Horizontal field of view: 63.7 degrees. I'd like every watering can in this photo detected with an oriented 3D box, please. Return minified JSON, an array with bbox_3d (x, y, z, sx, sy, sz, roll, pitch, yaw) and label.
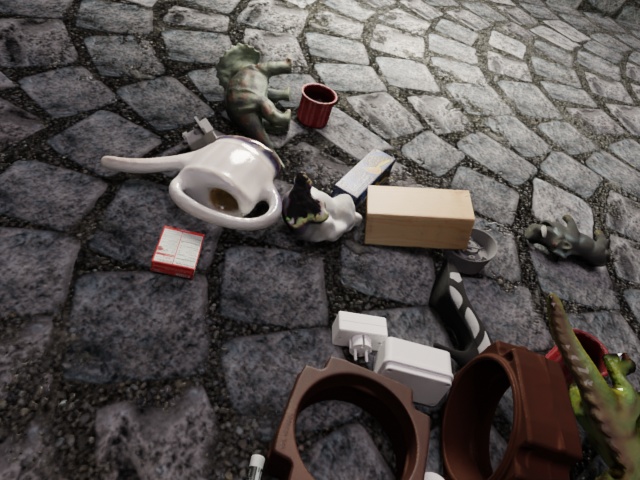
[{"bbox_3d":[-0.223,-0.134,1.009,0.348,0.101,0.229,24,43,5],"label":"watering can"}]

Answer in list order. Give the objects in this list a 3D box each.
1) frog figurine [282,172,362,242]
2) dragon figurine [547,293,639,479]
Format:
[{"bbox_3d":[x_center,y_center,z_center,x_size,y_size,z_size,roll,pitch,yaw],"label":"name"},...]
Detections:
[{"bbox_3d":[0.003,-0.052,1.033,0.139,0.122,0.158,40,10,32],"label":"frog figurine"},{"bbox_3d":[0.407,0.293,0.718,0.121,0.406,0.248,-27,20,33],"label":"dragon figurine"}]
